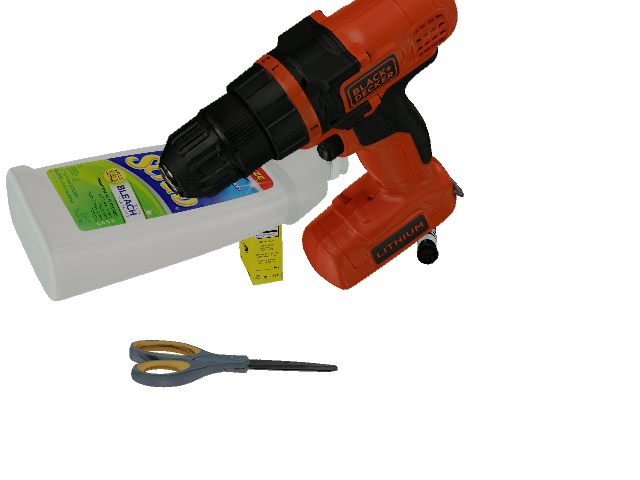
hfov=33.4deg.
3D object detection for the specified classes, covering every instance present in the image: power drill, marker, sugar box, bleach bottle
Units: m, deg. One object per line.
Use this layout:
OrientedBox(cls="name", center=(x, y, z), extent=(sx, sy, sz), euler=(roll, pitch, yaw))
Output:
OrientedBox(cls="power drill", center=(0.008, -0.047, 0.623), extent=(0.184, 0.057, 0.187), euler=(-35, -32, -8))
OrientedBox(cls="marker", center=(0.098, -0.003, 0.983), extent=(0.020, 0.020, 0.121), euler=(0, 16, 5))
OrientedBox(cls="sugar box", center=(-0.077, -0.043, 1.328), extent=(0.048, 0.176, 0.093), euler=(-9, 25, -13))
OrientedBox(cls="bleach bottle", center=(-0.097, -0.037, 0.801), extent=(0.250, 0.103, 0.068), euler=(-18, -35, -24))

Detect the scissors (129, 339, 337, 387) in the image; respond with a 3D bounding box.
OrientedBox(cls="scissors", center=(-0.091, 0.123, 1.012), extent=(0.202, 0.016, 0.096), euler=(7, 17, 10))
